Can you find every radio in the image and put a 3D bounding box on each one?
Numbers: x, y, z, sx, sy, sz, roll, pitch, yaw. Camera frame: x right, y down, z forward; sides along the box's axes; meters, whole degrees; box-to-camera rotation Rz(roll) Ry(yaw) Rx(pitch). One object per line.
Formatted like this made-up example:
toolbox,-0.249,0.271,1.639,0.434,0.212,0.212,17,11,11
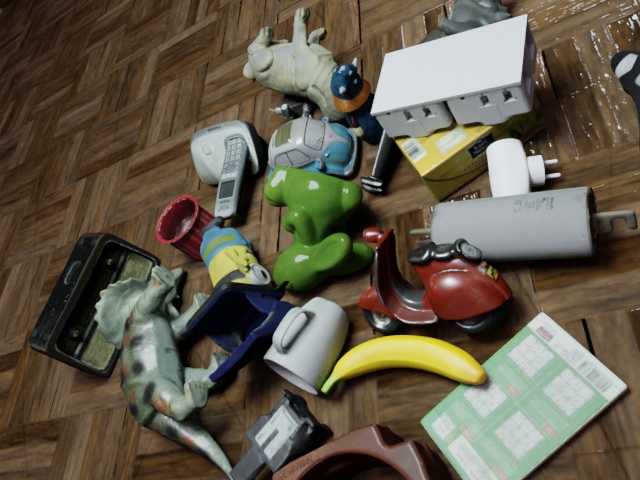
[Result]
radio,-0.387,0.106,0.928,0.073,0.131,0.229,-1,62,37

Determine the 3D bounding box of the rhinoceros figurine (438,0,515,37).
rhinoceros figurine,0.228,-0.297,0.777,0.112,0.073,0.190,4,69,22

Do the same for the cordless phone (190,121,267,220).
cordless phone,-0.175,-0.112,0.954,0.147,0.088,0.184,-7,63,32

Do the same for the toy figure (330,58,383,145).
toy figure,0.055,-0.201,0.794,0.058,0.154,0.064,-14,56,25

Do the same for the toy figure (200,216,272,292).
toy figure,-0.135,0.043,0.825,0.089,0.082,0.180,-51,49,12

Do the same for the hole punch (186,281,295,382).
hole punch,-0.097,0.121,0.713,0.142,0.115,0.092,-50,56,26

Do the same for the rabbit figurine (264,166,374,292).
rabbit figurine,-0.002,-0.002,0.758,0.159,0.121,0.170,17,91,34

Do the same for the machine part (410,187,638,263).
machine part,0.217,-0.014,0.608,0.243,0.079,0.079,-5,60,35

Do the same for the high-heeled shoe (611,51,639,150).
high-heeled shoe,0.366,-0.113,0.594,0.249,0.086,0.145,-100,32,-56

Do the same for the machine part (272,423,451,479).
machine part,0.046,0.303,0.522,0.201,0.087,0.201,-33,47,16

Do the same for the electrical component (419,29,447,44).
electrical component,0.190,-0.307,0.857,0.094,0.021,0.063,-42,46,4

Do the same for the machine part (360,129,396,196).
machine part,0.097,-0.135,0.785,0.039,0.084,0.139,20,86,8

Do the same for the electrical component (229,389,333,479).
electrical component,-0.051,0.250,0.650,0.075,0.047,0.119,32,84,44

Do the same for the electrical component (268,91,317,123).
electrical component,-0.046,-0.256,0.978,0.078,0.045,0.102,-5,59,35

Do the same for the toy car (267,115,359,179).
toy car,-0.026,-0.143,0.852,0.162,0.102,0.109,-9,57,29

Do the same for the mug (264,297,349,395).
mug,-0.016,0.121,0.676,0.081,0.109,0.107,10,56,42

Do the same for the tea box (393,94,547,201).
tea box,0.196,-0.144,0.715,0.170,0.068,0.098,-34,48,12

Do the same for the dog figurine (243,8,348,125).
dog figurine,-0.032,-0.260,0.908,0.172,0.121,0.190,-28,74,29

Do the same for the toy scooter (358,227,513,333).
toy scooter,0.115,0.040,0.607,0.184,0.135,0.075,-10,21,34

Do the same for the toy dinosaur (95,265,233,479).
toy dinosaur,-0.233,0.186,0.785,0.192,0.131,0.405,-40,49,26
